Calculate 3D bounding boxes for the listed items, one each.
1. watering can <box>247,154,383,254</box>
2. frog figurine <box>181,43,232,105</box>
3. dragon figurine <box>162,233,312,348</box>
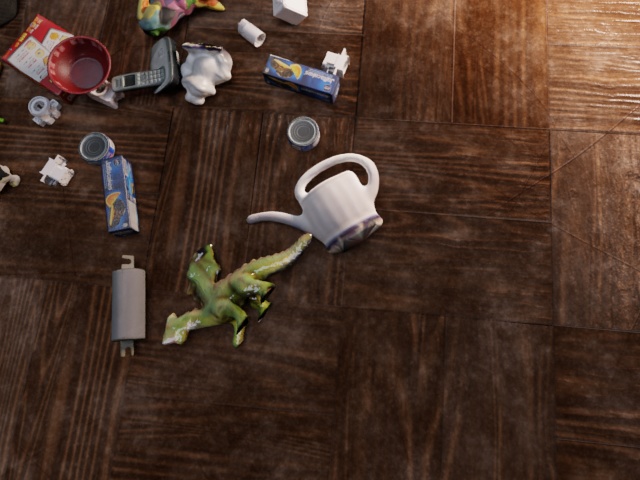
[{"bbox_3d":[0.004,-0.064,1.267,0.346,0.103,0.226,-32,77,9],"label":"watering can"},{"bbox_3d":[-0.308,-0.447,1.392,0.137,0.125,0.157,4,113,-4],"label":"frog figurine"},{"bbox_3d":[-0.222,0.097,1.236,0.245,0.120,0.413,33,80,19],"label":"dragon figurine"}]
